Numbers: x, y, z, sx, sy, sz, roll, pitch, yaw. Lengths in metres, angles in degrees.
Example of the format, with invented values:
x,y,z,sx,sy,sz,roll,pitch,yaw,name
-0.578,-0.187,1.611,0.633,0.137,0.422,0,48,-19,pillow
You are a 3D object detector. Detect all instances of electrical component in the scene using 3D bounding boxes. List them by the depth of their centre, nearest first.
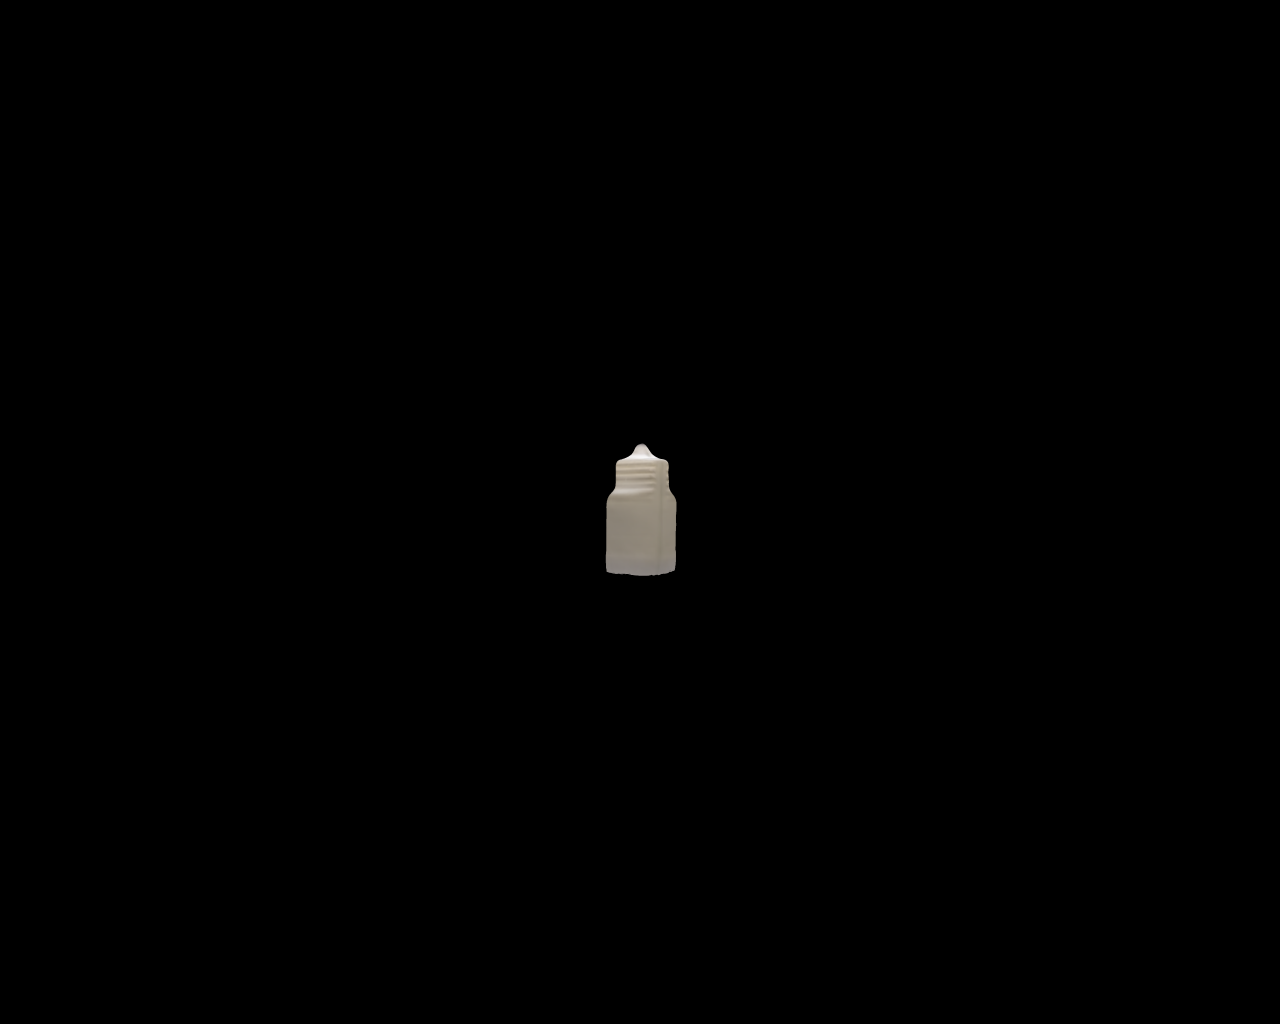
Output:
x,y,z,sx,sy,sz,roll,pitch,yaw,name
0.001,-0.003,0.650,0.043,0.081,0.043,0,2,0,electrical component
